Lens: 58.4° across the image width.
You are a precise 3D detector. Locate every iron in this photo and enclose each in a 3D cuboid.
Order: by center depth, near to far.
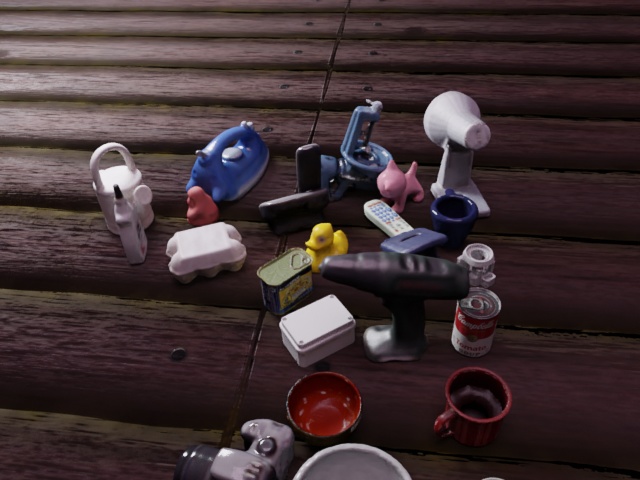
[{"bbox_3d":[-0.200,-0.200,1.322,0.118,0.141,0.259,18,46,23],"label":"iron"}]

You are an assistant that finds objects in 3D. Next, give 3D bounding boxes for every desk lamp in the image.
[{"bbox_3d":[0.301,-0.186,1.222,0.118,0.214,0.203,-9,42,-6],"label":"desk lamp"}]

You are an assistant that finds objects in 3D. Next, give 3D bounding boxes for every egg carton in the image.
[{"bbox_3d":[-0.223,0.024,1.124,0.150,0.069,0.107,-15,43,-13],"label":"egg carton"}]

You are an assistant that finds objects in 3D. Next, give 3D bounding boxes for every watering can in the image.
[{"bbox_3d":[-0.412,-0.111,1.194,0.172,0.194,0.101,11,43,15],"label":"watering can"}]

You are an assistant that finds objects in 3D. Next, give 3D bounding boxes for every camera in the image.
[{"bbox_3d":[-0.118,0.306,0.774,0.136,0.101,0.143,11,43,16],"label":"camera"}]

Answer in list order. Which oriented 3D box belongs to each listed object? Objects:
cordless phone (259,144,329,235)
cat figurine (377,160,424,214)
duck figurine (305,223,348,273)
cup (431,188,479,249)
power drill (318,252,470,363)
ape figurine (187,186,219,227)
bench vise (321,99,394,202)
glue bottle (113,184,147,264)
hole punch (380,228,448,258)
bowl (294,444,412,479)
[{"bbox_3d":[-0.056,-0.113,1.182,0.148,0.185,0.094,-17,43,-16],"label":"cordless phone"},{"bbox_3d":[0.168,-0.123,1.231,0.128,0.118,0.067,-33,49,-30],"label":"cat figurine"},{"bbox_3d":[0.010,0.004,1.120,0.105,0.086,0.077,-34,50,-30],"label":"duck figurine"},{"bbox_3d":[0.262,-0.038,1.147,0.091,0.095,0.117,-2,41,1],"label":"cup"},{"bbox_3d":[0.116,0.102,0.910,0.229,0.209,0.075,-4,41,-1],"label":"power drill"},{"bbox_3d":[-0.257,-0.076,1.222,0.076,0.092,0.078,20,47,25],"label":"ape figurine"},{"bbox_3d":[0.069,-0.186,1.232,0.208,0.220,0.121,-19,44,-18],"label":"bench vise"},{"bbox_3d":[-0.378,-0.037,1.124,0.037,0.173,0.078,-9,42,-6],"label":"glue bottle"},{"bbox_3d":[0.175,0.016,1.093,0.109,0.091,0.100,-21,44,-19],"label":"hole punch"},{"bbox_3d":[0.042,0.353,0.731,0.167,0.075,0.167,-2,41,2],"label":"bowl"}]
